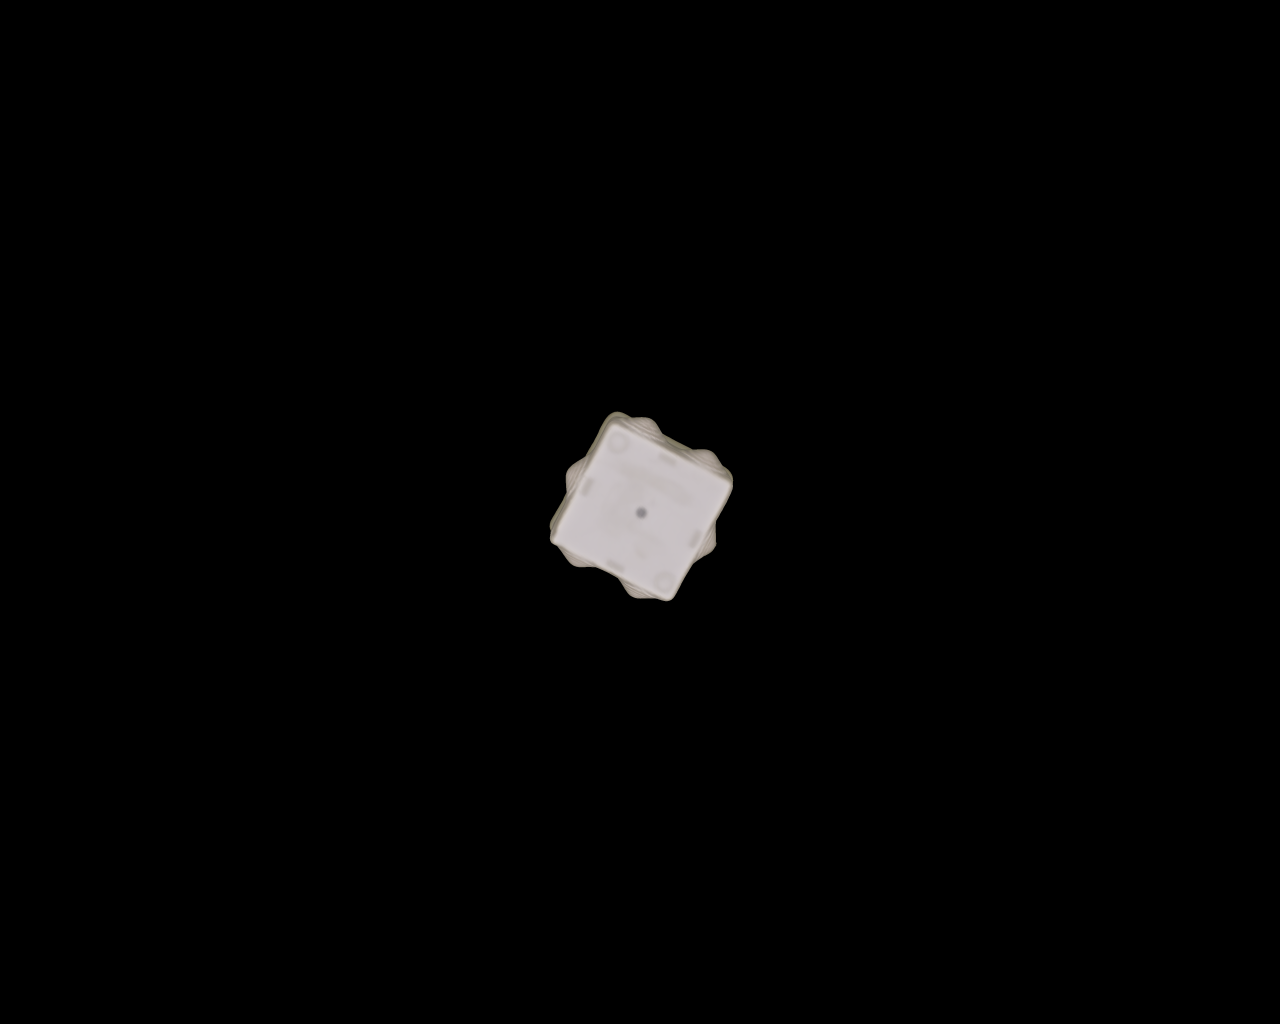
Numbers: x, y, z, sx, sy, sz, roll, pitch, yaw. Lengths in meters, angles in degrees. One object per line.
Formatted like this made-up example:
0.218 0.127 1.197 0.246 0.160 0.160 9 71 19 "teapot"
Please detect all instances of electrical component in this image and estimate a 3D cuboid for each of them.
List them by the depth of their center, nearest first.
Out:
0.001 -0.003 0.650 0.100 0.099 0.048 28 7 -4 "electrical component"
